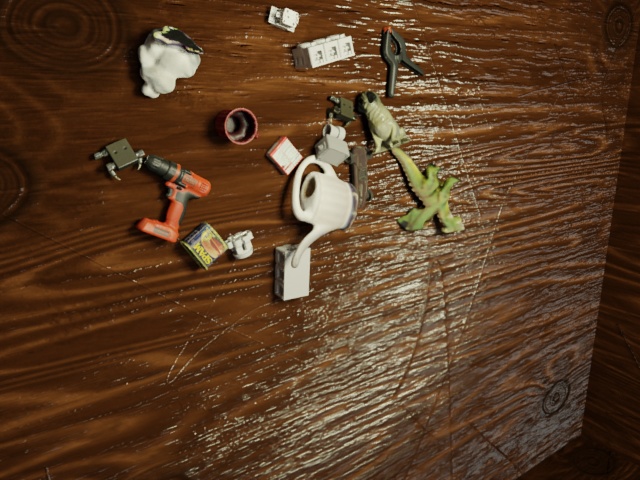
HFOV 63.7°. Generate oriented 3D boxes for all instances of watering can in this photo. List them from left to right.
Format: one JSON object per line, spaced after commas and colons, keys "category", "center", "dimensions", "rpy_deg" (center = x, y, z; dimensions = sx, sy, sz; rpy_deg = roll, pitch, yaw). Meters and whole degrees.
{"category": "watering can", "center": [0.005, -0.077, 1.525], "dimensions": [0.223, 0.351, 0.103], "rpy_deg": [14, -16, -35]}

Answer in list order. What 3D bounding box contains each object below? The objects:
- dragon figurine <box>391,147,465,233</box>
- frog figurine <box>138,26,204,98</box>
{"category": "dragon figurine", "center": [0.357, -0.141, 1.798], "dimensions": [0.408, 0.242, 0.123], "rpy_deg": [24, 4, -23]}
{"category": "frog figurine", "center": [-0.362, -0.413, 1.217], "dimensions": [0.138, 0.125, 0.156], "rpy_deg": [-2, -40, -44]}
